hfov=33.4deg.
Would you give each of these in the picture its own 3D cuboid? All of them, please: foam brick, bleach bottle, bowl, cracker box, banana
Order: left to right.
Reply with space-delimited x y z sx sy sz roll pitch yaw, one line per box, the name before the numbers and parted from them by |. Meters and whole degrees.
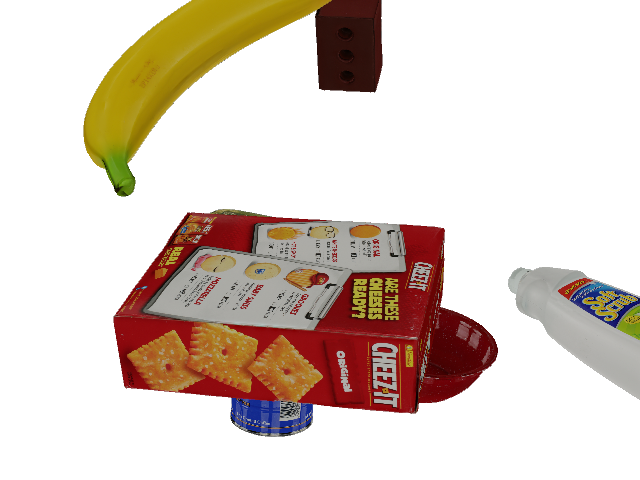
banana | -0.065 -0.097 0.574 0.070 0.197 0.037 30 -29 20
cracker box | -0.022 0.049 0.793 0.214 0.072 0.164 4 29 12
foam brick | 0.026 -0.176 0.937 0.053 0.078 0.051 4 44 9
bowl | 0.104 0.126 1.136 0.162 0.055 0.162 5 24 -2
bleach bottle | 0.268 0.081 1.038 0.102 0.068 0.251 -17 25 -26

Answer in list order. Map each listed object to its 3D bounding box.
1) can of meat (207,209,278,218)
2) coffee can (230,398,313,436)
can of meat | -0.069 0.020 1.086 0.102 0.084 0.057 11 16 17
coffee can | -0.056 0.150 1.286 0.103 0.140 0.103 3 17 -1
